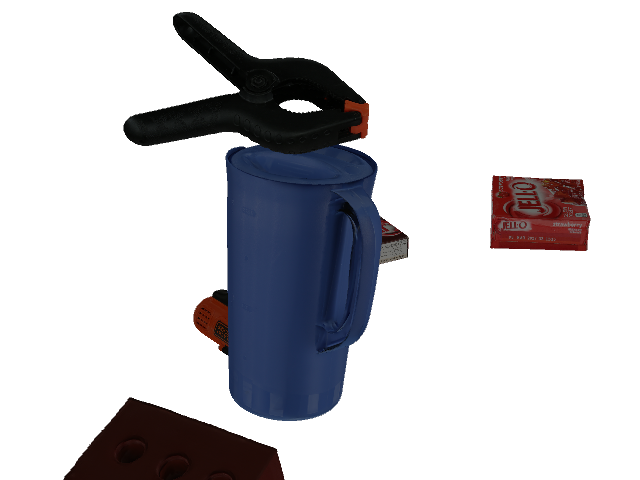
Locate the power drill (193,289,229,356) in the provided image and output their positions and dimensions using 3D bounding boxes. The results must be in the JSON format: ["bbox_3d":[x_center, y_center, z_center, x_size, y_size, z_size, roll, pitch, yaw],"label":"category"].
[{"bbox_3d":[-0.051,0.051,1.163,0.185,0.188,0.057,27,11,38],"label":"power drill"}]

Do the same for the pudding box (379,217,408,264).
[{"bbox_3d":[0.055,0.004,1.502,0.113,0.039,0.090,-15,27,-22],"label":"pudding box"}]

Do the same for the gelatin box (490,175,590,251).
[{"bbox_3d":[0.171,-0.023,0.837,0.073,0.030,0.089,3,24,9],"label":"gelatin box"}]

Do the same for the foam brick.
[{"bbox_3d":[-0.060,0.113,0.457,0.078,0.051,0.053,14,42,23],"label":"foam brick"}]

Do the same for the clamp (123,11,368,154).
[{"bbox_3d":[-0.048,-0.112,0.773,0.171,0.120,0.039,7,-26,1],"label":"clamp"}]

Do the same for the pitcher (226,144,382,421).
[{"bbox_3d":[-0.018,0.040,0.960,0.145,0.243,0.149,6,21,6],"label":"pitcher"}]
